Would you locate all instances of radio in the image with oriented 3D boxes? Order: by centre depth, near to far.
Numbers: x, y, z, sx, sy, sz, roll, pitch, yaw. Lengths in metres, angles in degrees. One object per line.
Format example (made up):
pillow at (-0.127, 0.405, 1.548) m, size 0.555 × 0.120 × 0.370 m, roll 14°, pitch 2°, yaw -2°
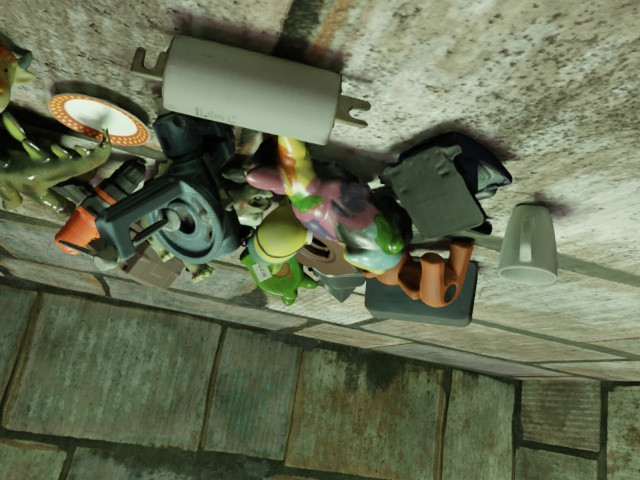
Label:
radio at (0.211, 0.107, 1.136) m, size 0.230 × 0.131 × 0.073 m, roll 3°, pitch 160°, yaw 21°

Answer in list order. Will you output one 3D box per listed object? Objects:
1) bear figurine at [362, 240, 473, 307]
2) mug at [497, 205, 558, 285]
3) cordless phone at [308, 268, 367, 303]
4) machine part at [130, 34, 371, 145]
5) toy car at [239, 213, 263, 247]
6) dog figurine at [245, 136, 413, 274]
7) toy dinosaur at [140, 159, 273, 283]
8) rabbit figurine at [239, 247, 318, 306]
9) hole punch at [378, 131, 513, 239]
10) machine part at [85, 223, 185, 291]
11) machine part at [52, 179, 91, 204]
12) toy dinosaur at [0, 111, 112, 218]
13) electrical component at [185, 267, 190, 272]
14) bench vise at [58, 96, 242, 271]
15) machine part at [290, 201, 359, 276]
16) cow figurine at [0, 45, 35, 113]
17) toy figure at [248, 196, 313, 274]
bear figurine at (0.179, 0.044, 1.031) m, size 0.120 × 0.131 × 0.196 m, roll -19°, pitch -146°, yaw -32°
mug at (0.301, 0.000, 0.779) m, size 0.081 × 0.107 × 0.109 m, roll -1°, pitch 157°, yaw 30°
cordless phone at (0.002, 0.032, 1.123) m, size 0.184 × 0.089 × 0.147 m, roll 45°, pitch 175°, yaw -27°
machine part at (-0.067, -0.150, 0.544) m, size 0.243 × 0.079 × 0.079 m, roll 11°, pitch 163°, yaw -8°
toy car at (-0.161, -0.029, 1.037) m, size 0.073 × 0.056 × 0.202 m, roll 9°, pitch 166°, yaw -18°
dog figurine at (0.007, -0.057, 0.704) m, size 0.219 × 0.108 × 0.192 m, roll 31°, pitch -172°, yaw -48°
toy dinosaur at (-0.242, -0.050, 0.901) m, size 0.405 × 0.131 × 0.192 m, roll 9°, pitch 125°, yaw 49°
rabbit figurine at (-0.071, 0.049, 1.115) m, size 0.159 × 0.121 × 0.170 m, roll 55°, pitch -174°, yaw -10°
hole punch at (0.159, -0.077, 0.669) m, size 0.115 × 0.092 × 0.142 m, roll 55°, pitch 150°, yaw -11°
machine part at (-0.395, 0.013, 1.116) m, size 0.202 × 0.087 × 0.200 m, roll 34°, pitch 175°, yaw 25°
machine part at (-0.504, -0.099, 1.028) m, size 0.139 × 0.039 × 0.084 m, roll 7°, pitch 169°, yaw 3°
toy dinosaur at (-0.455, -0.118, 0.827) m, size 0.472 × 0.105 × 0.198 m, roll -1°, pitch 158°, yaw 25°
electrical component at (-0.262, 0.002, 1.082) m, size 0.075 × 0.119 × 0.047 m, roll -1°, pitch 161°, yaw 39°
bench vise at (-0.180, -0.053, 0.639) m, size 0.129 × 0.240 × 0.223 m, roll 9°, pitch 122°, yaw 27°
machine part at (-0.002, -0.003, 0.943) m, size 0.179 × 0.056 × 0.179 m, roll 22°, pitch 153°, yaw 12°
cow figurine at (-0.407, -0.172, 0.628) m, size 0.085 × 0.127 × 0.195 m, roll 27°, pitch 171°, yaw -42°
toy figure at (-0.069, 0.003, 0.849) m, size 0.082 × 0.089 × 0.180 m, roll 43°, pitch 152°, yaw -7°
